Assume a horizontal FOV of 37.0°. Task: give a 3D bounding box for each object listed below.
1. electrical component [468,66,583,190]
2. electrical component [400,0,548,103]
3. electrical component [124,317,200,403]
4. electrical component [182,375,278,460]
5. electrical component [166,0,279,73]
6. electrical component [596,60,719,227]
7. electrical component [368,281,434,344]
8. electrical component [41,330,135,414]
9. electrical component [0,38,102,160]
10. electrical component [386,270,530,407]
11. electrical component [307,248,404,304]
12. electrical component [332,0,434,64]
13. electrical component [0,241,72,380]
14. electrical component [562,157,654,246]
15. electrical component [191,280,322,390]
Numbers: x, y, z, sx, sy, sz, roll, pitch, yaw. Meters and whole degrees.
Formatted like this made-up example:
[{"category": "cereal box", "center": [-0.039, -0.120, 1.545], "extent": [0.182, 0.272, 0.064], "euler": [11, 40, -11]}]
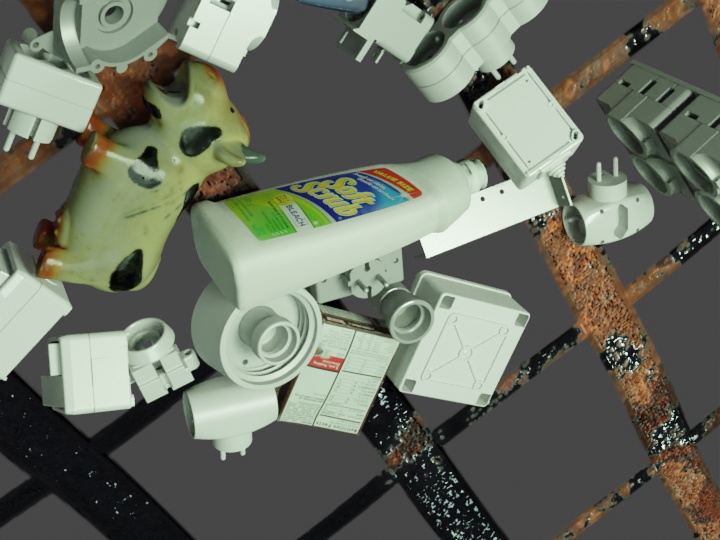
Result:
[{"category": "electrical component", "center": [0.147, -0.116, 0.938], "extent": [0.062, 0.061, 0.096], "euler": [-35, 82, -5]}, {"category": "electrical component", "center": [0.105, -0.192, 0.905], "extent": [0.138, 0.052, 0.074], "euler": [-45, 125, 1]}, {"category": "electrical component", "center": [-0.176, 0.074, 0.915], "extent": [0.066, 0.048, 0.055], "euler": [-26, 131, -11]}, {"category": "electrical component", "center": [-0.117, 0.138, 0.975], "extent": [0.077, 0.043, 0.079], "euler": [-11, 119, -20]}, {"category": "electrical component", "center": [-0.098, -0.201, 0.806], "extent": [0.056, 0.050, 0.089], "euler": [20, 106, -31]}, {"category": "electrical component", "center": [0.299, -0.106, 0.959], "extent": [0.060, 0.186, 0.105], "euler": [-43, 125, 0]}, {"category": "electrical component", "center": [0.034, 0.033, 0.979], "extent": [0.044, 0.065, 0.044], "euler": [-11, 119, -20]}, {"category": "electrical component", "center": [-0.224, 0.082, 0.871], "extent": [0.061, 0.096, 0.061], "euler": [-4, 87, -24]}, {"category": "electrical component", "center": [-0.237, -0.118, 0.786], "extent": [0.066, 0.047, 0.076], "euler": [18, 107, -31]}, {"category": "electrical component", "center": [0.089, 0.066, 1.027], "extent": [0.109, 0.056, 0.108], "euler": [14, 108, -30]}, {"category": "electrical component", "center": [0.000, 0.000, 0.940], "extent": [0.083, 0.075, 0.047], "euler": [-15, 120, -17]}, {"category": "electrical component", "center": [0.021, -0.203, 0.867], "extent": [0.064, 0.042, 0.081], "euler": [26, 103, -37]}, {"category": "electrical component", "center": [-0.282, 0.034, 0.833], "extent": [0.096, 0.061, 0.061], "euler": [-47, 125, 3]}, {"category": "electrical component", "center": [0.239, -0.070, 1.035], "extent": [0.077, 0.043, 0.079], "euler": [-18, 121, -16]}, {"category": "electrical component", "center": [-0.084, 0.052, 0.925], "extent": [0.108, 0.060, 0.108], "euler": [-15, 118, -29]}]
